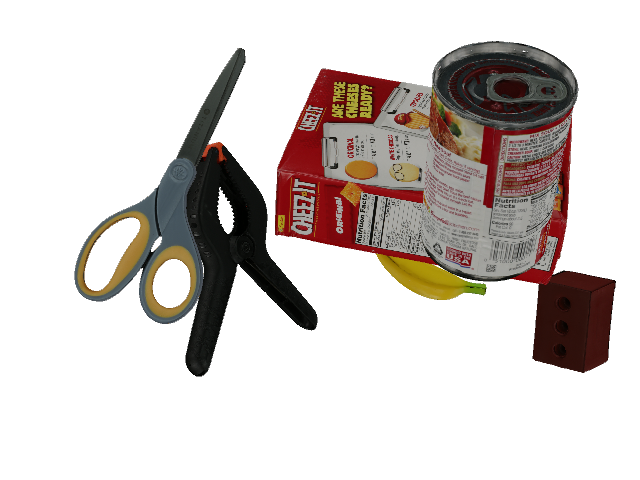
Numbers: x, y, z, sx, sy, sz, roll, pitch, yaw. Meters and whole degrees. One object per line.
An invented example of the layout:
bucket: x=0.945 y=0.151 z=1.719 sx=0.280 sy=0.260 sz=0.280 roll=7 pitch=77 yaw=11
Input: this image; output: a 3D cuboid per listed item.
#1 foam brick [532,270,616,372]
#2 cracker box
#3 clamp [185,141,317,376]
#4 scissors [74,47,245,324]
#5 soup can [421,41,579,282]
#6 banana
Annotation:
foam brick: x=0.227 y=0.072 z=0.957 sx=0.053 sy=0.078 sz=0.051 roll=12 pitch=18 yaw=37
cracker box: x=0.085 y=-0.053 z=0.842 sx=0.214 sy=0.072 sz=0.164 roll=10 pitch=37 yaw=7
clamp: x=-0.074 y=0.012 z=1.014 sx=0.036 sy=0.210 sz=0.164 roll=-8 pitch=0 yaw=43
scissors: x=-0.086 y=-0.028 z=0.735 sx=0.096 sy=0.202 sz=0.016 roll=41 pitch=-2 yaw=4
soup can: x=0.086 y=-0.037 z=0.532 sx=0.068 sy=0.102 sz=0.068 roll=0 pitch=43 yaw=0
banana: x=0.101 y=0.022 z=1.192 sx=0.069 sy=0.037 sz=0.198 roll=3 pitch=24 yaw=-32
